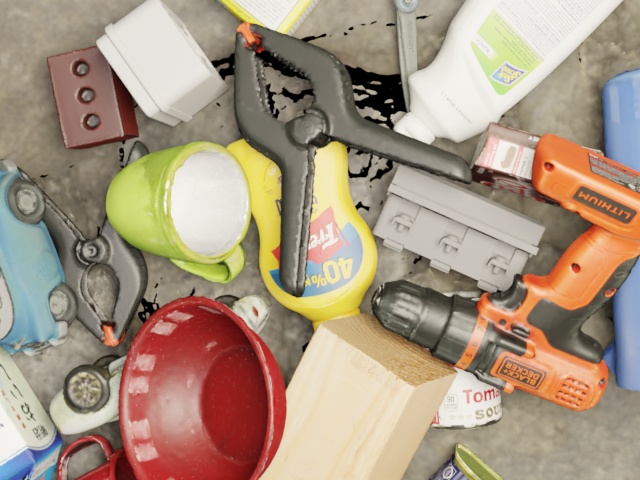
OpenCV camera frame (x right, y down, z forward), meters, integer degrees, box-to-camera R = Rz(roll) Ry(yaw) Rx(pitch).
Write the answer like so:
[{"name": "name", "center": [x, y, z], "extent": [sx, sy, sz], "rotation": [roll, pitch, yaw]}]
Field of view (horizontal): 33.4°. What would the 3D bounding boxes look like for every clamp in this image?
[{"name": "clamp", "center": [0.006, -0.083, 0.809], "extent": [0.164, 0.036, 0.210], "rotation": [-27, 78, 8]}, {"name": "clamp", "center": [-0.199, 0.004, 0.897], "extent": [0.120, 0.039, 0.171], "rotation": [-3, 89, 8]}]

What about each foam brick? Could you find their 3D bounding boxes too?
[{"name": "foam brick", "center": [-0.186, -0.118, 0.882], "extent": [0.053, 0.051, 0.078], "rotation": [-12, 92, 6]}]

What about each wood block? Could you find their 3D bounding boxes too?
[{"name": "wood block", "center": [0.009, 0.169, 0.821], "extent": [0.090, 0.090, 0.206], "rotation": [32, 106, 23]}]

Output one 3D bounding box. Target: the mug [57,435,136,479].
[{"name": "mug", "center": [-0.183, 0.221, 0.888], "extent": [0.081, 0.093, 0.117], "rotation": [-29, 75, 11]}]

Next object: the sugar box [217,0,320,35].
[{"name": "sugar box", "center": [-0.014, -0.251, 0.860], "extent": [0.093, 0.048, 0.176], "rotation": [40, 93, 1]}]

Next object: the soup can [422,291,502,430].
[{"name": "soup can", "center": [0.109, 0.095, 0.856], "extent": [0.068, 0.068, 0.102], "rotation": [-4, 93, 6]}]

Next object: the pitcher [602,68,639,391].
[{"name": "pitcher", "center": [0.288, -0.010, 0.799], "extent": [0.149, 0.145, 0.243], "rotation": [-6, 90, 1]}]

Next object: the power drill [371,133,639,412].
[{"name": "power drill", "center": [0.149, 0.022, 0.761], "extent": [0.184, 0.057, 0.188], "rotation": [22, 120, -4]}]

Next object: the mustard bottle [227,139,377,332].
[{"name": "mustard bottle", "center": [-0.006, 0.001, 0.868], "extent": [0.096, 0.058, 0.191], "rotation": [-17, 92, 8]}]

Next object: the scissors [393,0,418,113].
[{"name": "scissors", "center": [0.083, -0.207, 0.851], "extent": [0.096, 0.016, 0.202], "rotation": [-25, 113, -10]}]

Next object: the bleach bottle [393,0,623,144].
[{"name": "bleach bottle", "center": [0.150, -0.172, 0.837], "extent": [0.102, 0.068, 0.251], "rotation": [44, 98, -7]}]

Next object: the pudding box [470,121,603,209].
[{"name": "pudding box", "center": [0.162, -0.055, 0.819], "extent": [0.090, 0.113, 0.039], "rotation": [16, 87, 5]}]

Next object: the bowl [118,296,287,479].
[{"name": "bowl", "center": [-0.077, 0.123, 0.791], "extent": [0.162, 0.055, 0.162], "rotation": [-5, 83, 40]}]

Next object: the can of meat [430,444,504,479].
[{"name": "can of meat", "center": [0.123, 0.233, 0.870], "extent": [0.102, 0.057, 0.084], "rotation": [41, 99, 3]}]
